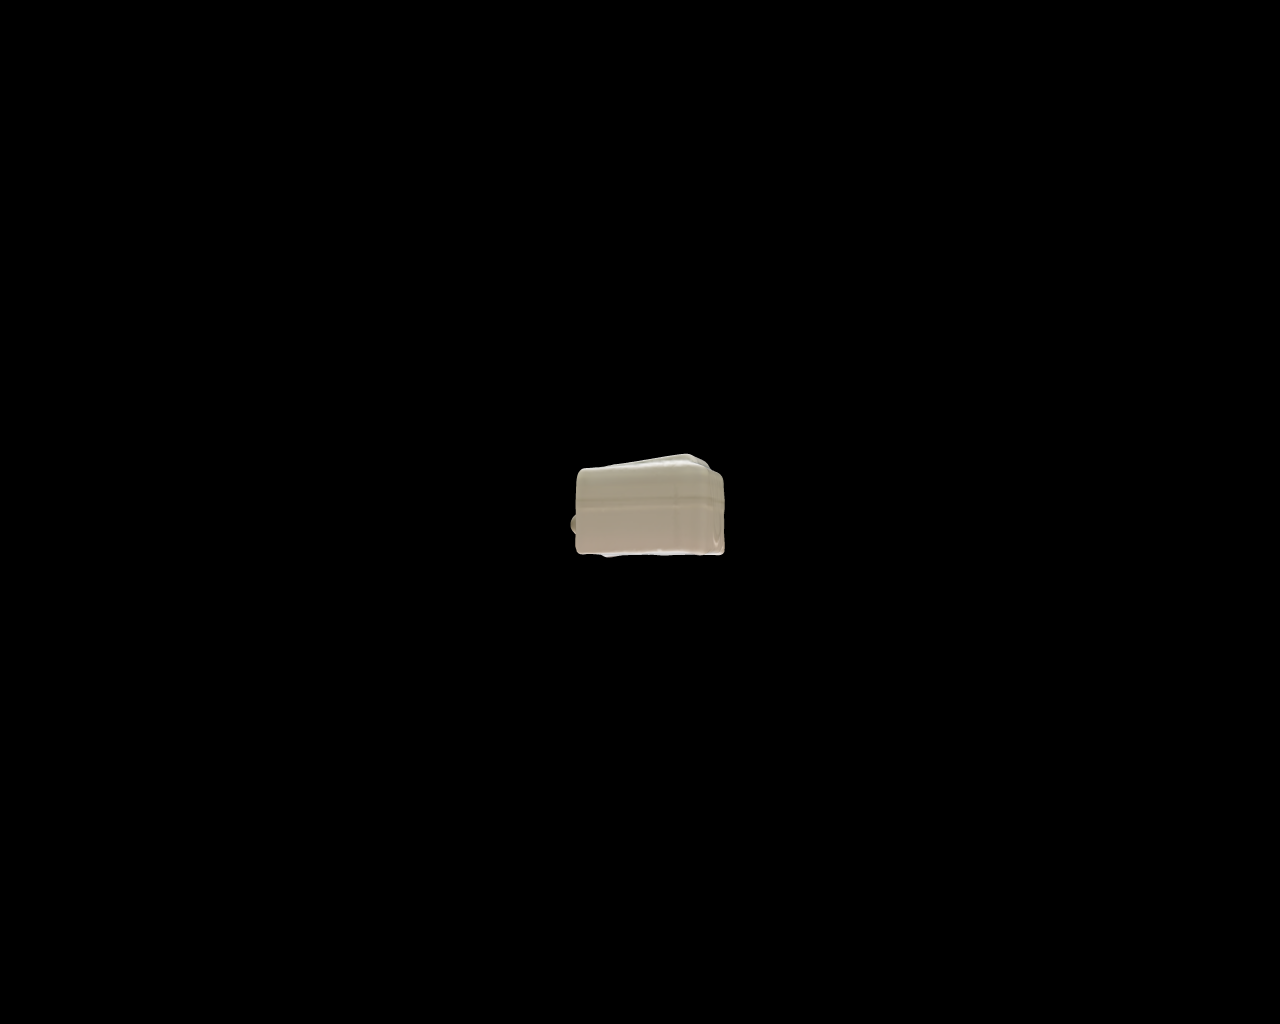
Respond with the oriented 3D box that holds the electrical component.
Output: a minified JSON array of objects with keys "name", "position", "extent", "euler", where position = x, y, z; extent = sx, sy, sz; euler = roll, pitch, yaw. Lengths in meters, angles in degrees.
[{"name":"electrical component","position":[0.001,-0.003,0.650],"extent":[0.096,0.061,0.062],"euler":[-1,-4,15]}]
